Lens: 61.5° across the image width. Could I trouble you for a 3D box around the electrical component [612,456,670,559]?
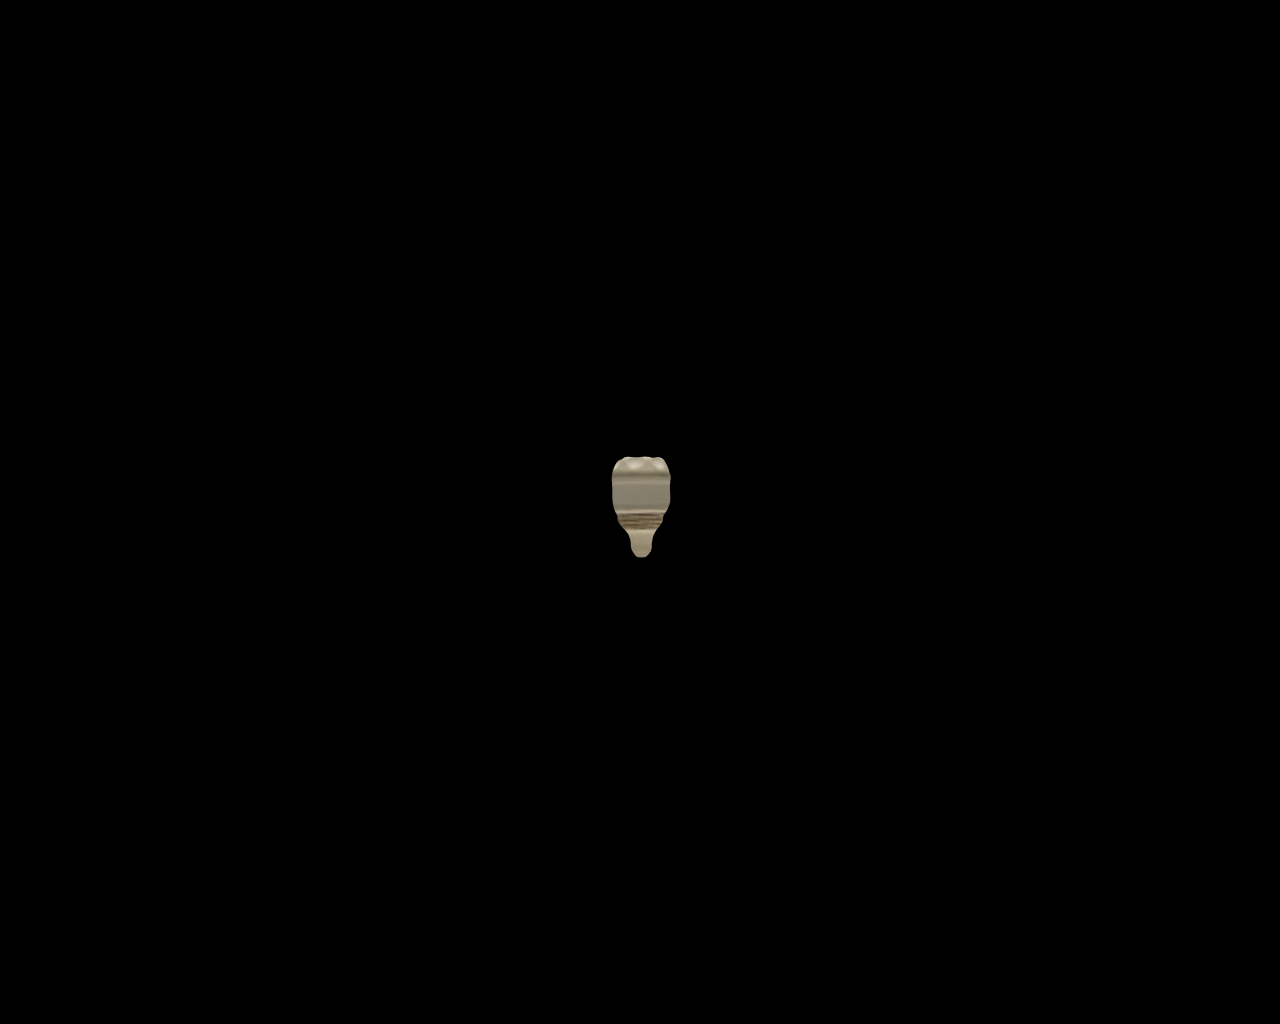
[{"bbox_3d":[0.001,-0.003,0.650,0.035,0.061,0.035,0,0,0],"label":"electrical component"}]
